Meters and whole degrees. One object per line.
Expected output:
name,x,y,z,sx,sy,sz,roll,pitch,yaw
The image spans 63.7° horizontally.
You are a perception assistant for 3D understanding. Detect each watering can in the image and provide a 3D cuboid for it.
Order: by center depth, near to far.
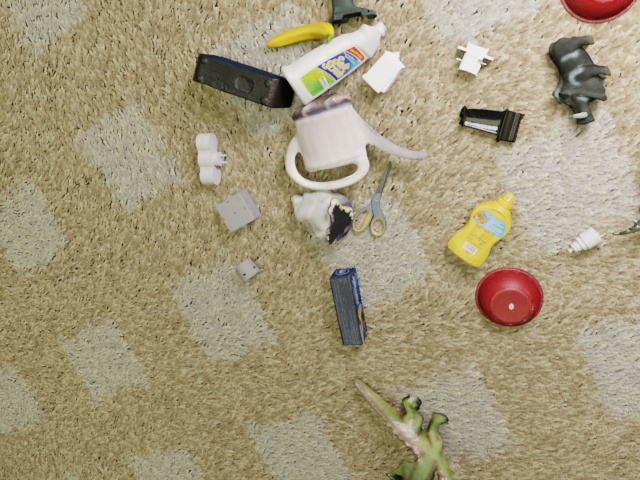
watering can,0.066,-0.244,1.235,0.346,0.105,0.222,-12,101,19

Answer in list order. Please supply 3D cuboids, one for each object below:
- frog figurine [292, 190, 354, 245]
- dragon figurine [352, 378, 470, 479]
frog figurine,0.004,-0.067,1.324,0.160,0.124,0.135,21,127,48
dragon figurine,0.236,0.543,1.344,0.411,0.247,0.120,29,117,4
